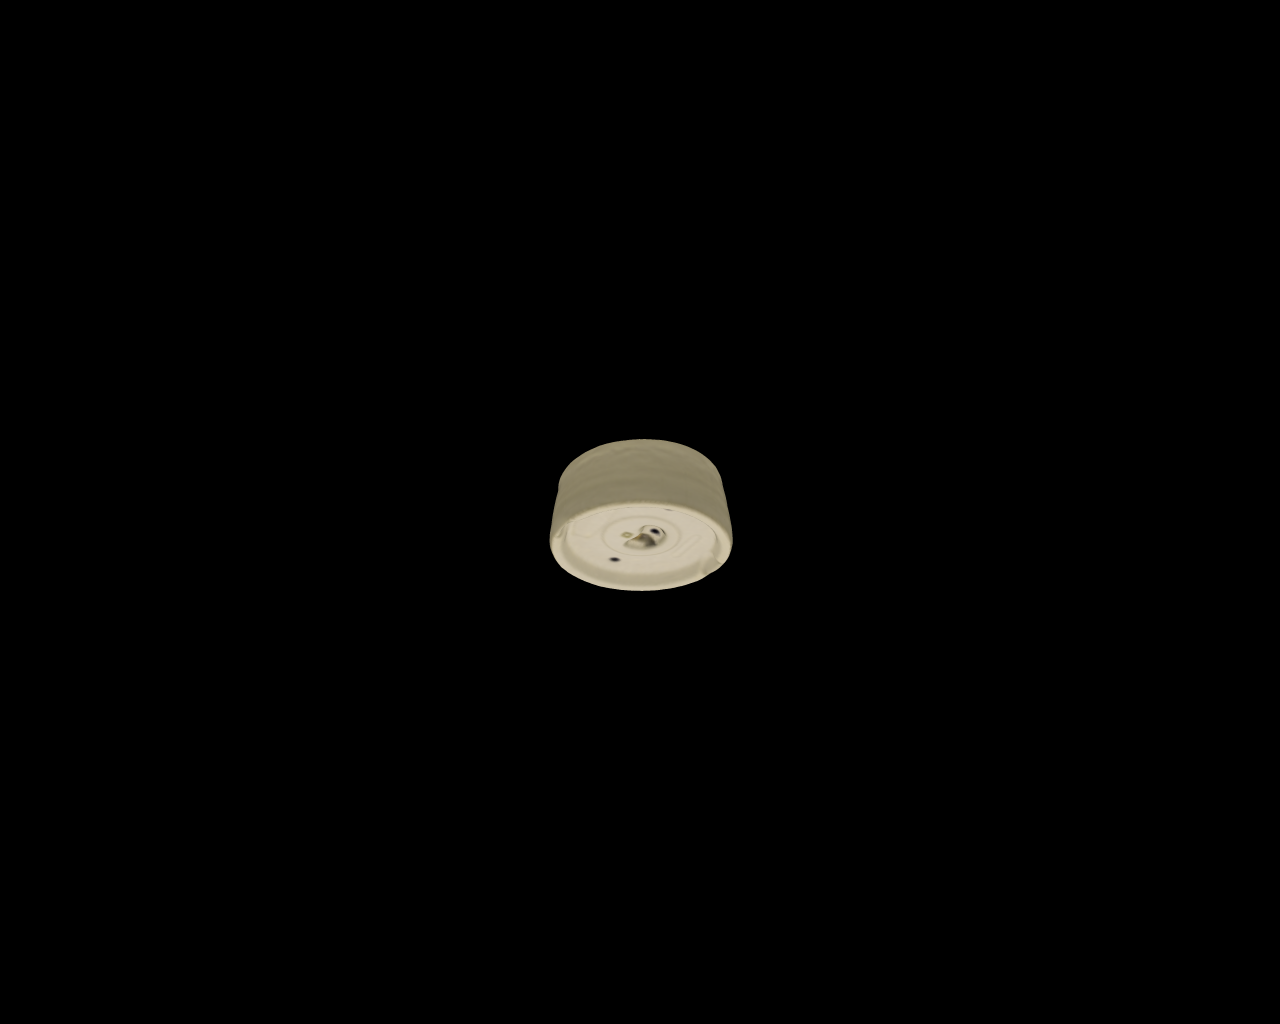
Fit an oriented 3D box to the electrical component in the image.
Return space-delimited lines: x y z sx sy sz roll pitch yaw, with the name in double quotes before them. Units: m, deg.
"electrical component" 0.001 -0.003 0.650 0.108 0.060 0.108 0 -32 0
